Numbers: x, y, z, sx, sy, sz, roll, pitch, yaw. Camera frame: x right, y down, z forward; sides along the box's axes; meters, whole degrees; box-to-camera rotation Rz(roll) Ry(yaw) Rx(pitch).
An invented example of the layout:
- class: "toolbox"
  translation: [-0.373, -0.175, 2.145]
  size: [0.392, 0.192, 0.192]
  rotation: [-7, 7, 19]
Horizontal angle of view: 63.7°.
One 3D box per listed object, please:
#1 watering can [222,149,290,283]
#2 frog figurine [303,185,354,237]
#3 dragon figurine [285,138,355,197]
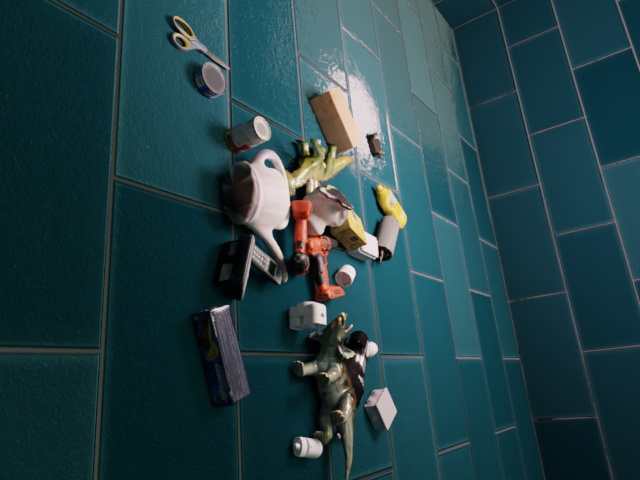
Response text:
- class: "watering can"
  translation: [-0.143, -0.065, 1.298]
  size: [0.224, 0.103, 0.350]
  rotation: [8, 77, -58]
- class: "frog figurine"
  translation: [0.005, -0.075, 1.489]
  size: [0.136, 0.157, 0.125]
  rotation: [24, 28, -31]
- class: "dragon figurine"
  translation: [-0.001, -0.182, 1.596]
  size: [0.409, 0.122, 0.243]
  rotation: [8, 86, -53]
